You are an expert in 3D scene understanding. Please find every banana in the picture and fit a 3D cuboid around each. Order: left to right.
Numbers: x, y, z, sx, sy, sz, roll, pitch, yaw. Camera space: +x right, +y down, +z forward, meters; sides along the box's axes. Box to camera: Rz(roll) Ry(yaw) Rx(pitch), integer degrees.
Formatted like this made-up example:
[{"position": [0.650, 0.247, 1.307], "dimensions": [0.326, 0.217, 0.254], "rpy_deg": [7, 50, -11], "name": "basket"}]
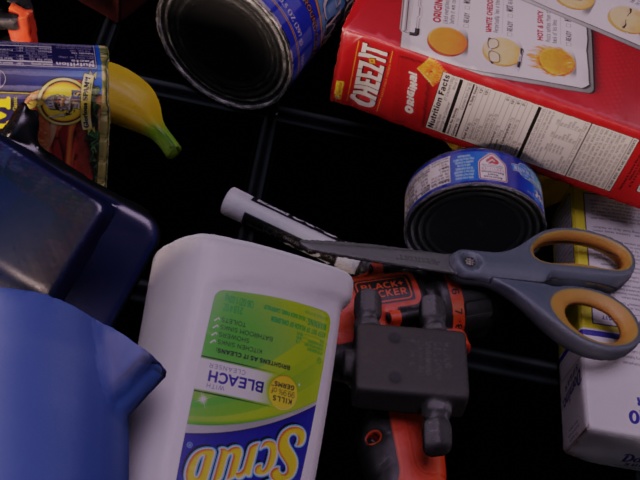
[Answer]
[{"position": [-0.187, -0.089, 0.675], "dimensions": [0.197, 0.037, 0.069], "rpy_deg": [1, 51, -12], "name": "banana"}]

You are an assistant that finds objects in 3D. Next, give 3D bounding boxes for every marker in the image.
[{"position": [-0.004, 0.001, 0.658], "dimensions": [0.121, 0.020, 0.020], "rpy_deg": [26, 52, 8], "name": "marker"}]

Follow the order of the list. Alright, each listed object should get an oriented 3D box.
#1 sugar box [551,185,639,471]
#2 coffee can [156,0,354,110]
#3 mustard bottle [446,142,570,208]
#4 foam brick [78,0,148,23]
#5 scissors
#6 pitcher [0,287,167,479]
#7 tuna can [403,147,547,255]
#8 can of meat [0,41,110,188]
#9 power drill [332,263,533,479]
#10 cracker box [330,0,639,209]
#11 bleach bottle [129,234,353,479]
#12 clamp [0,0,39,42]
[{"position": [0.192, 0.053, 0.646], "dimensions": [0.093, 0.048, 0.176], "rpy_deg": [11, 55, -4], "name": "sugar box"}, {"position": [-0.032, -0.171, 0.731], "dimensions": [0.103, 0.103, 0.140], "rpy_deg": [28, 52, 9], "name": "coffee can"}, {"position": [0.107, -0.105, 0.739], "dimensions": [0.096, 0.058, 0.192], "rpy_deg": [-23, 61, -25], "name": "mustard bottle"}, {"position": [-0.145, -0.204, 0.748], "dimensions": [0.053, 0.078, 0.051], "rpy_deg": [32, 54, 12], "name": "foam brick"}, {"position": [0.094, 0.030, 0.590], "dimensions": [0.201, 0.016, 0.096], "rpy_deg": [-4, 52, -21], "name": "scissors"}, {"position": [-0.144, 0.151, 0.401], "dimensions": [0.144, 0.149, 0.243], "rpy_deg": [15, 50, -30], "name": "pitcher"}, {"position": [0.094, -0.016, 0.651], "dimensions": [0.086, 0.086, 0.033], "rpy_deg": [9, 50, -6], "name": "tuna can"}, {"position": [-0.167, -0.066, 0.621], "dimensions": [0.083, 0.102, 0.057], "rpy_deg": [0, 36, -16], "name": "can of meat"}, {"position": [0.074, 0.092, 0.583], "dimensions": [0.184, 0.057, 0.188], "rpy_deg": [-8, 52, -14], "name": "power drill"}, {"position": [0.132, -0.125, 0.677], "dimensions": [0.214, 0.072, 0.164], "rpy_deg": [20, 52, 6], "name": "cracker box"}, {"position": [-0.046, 0.129, 0.494], "dimensions": [0.102, 0.068, 0.251], "rpy_deg": [17, 68, -29], "name": "bleach bottle"}, {"position": [-0.250, -0.174, 0.719], "dimensions": [0.171, 0.039, 0.120], "rpy_deg": [21, 55, 15], "name": "clamp"}]
